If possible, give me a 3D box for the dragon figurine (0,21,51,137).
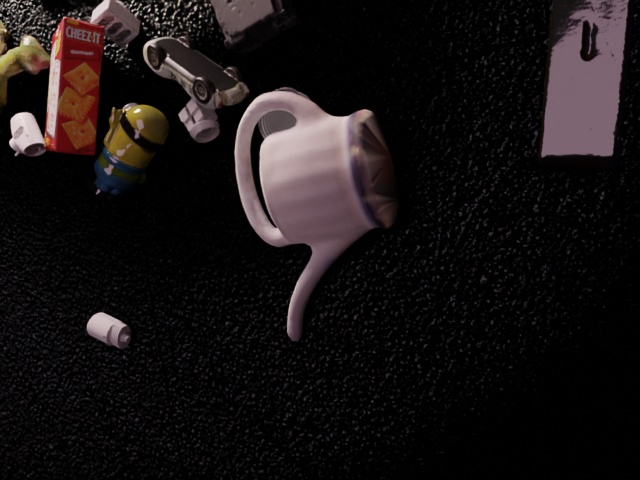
[{"bbox_3d":[-0.720,-0.351,1.089,0.411,0.121,0.245,6,75,26],"label":"dragon figurine"}]

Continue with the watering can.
[{"bbox_3d":[0.002,-0.035,0.695,0.223,0.105,0.345,-10,99,25],"label":"watering can"}]
